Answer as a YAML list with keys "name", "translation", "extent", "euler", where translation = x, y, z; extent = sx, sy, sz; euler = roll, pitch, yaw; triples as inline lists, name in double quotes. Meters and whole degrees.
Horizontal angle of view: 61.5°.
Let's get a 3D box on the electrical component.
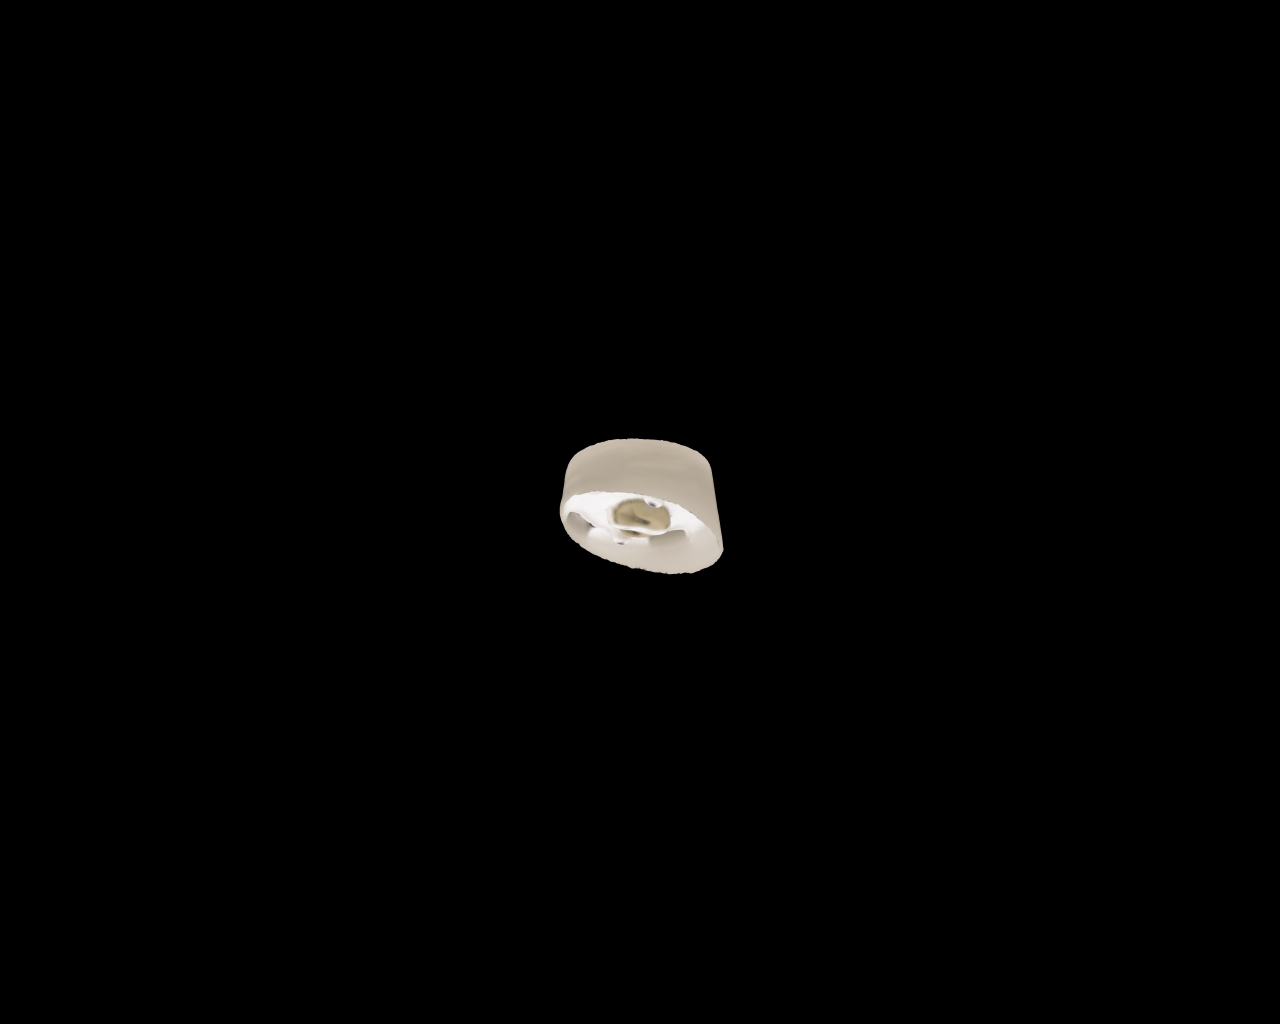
- name: "electrical component"
  translation: [0.001, -0.003, 0.650]
  extent: [0.099, 0.064, 0.099]
  euler: [0, -25, 0]
